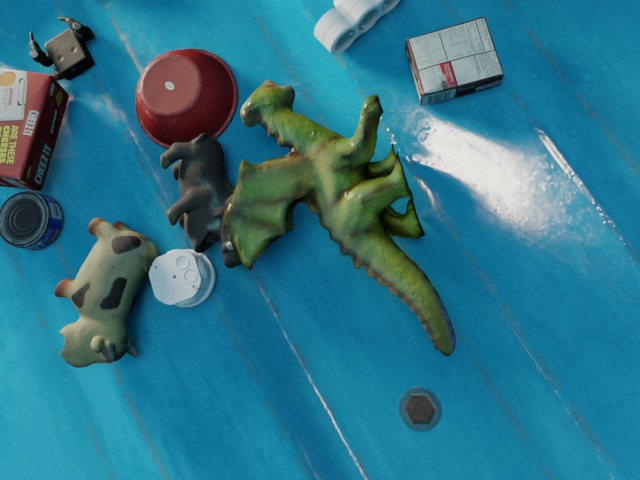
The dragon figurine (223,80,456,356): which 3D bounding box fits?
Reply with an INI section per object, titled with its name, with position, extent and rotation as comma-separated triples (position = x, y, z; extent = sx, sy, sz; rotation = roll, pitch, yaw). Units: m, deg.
[dragon figurine]
position = 0.002, -0.033, 0.651
extent = 0.242, 0.121, 0.415
rotation = -16, 77, 5
